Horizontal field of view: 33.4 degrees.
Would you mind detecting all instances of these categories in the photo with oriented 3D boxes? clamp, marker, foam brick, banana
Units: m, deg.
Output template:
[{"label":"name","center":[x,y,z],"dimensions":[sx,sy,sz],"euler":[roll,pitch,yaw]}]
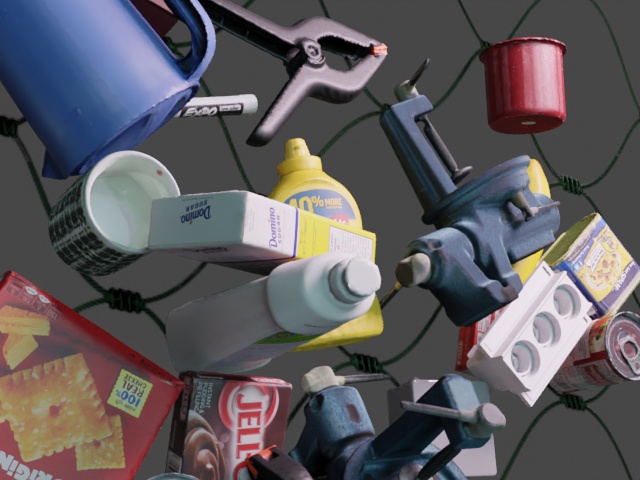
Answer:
[{"label":"clamp","center":[-0.002,0.227,0.809],"dimensions":[0.039,0.120,0.171],"euler":[-17,65,-36]},{"label":"marker","center":[-0.113,-0.120,0.963],"dimensions":[0.120,0.020,0.020],"euler":[-7,79,-33]},{"label":"foam brick","center":[-0.146,-0.230,0.957],"dimensions":[0.053,0.051,0.078],"euler":[28,63,-21]},{"label":"banana","center":[0.202,0.000,1.107],"dimensions":[0.069,0.037,0.197],"euler":[45,58,-14]},{"label":"clamp","center":[-0.024,-0.179,1.019],"dimensions":[0.209,0.036,0.164],"euler":[-20,77,-41]}]

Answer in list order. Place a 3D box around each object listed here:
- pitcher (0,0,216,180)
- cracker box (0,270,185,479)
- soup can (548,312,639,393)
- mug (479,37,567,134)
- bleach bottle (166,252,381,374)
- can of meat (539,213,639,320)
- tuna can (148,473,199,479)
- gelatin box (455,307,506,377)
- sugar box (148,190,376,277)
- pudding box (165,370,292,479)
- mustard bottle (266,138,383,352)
[{"label":"pitcher","center":[-0.208,-0.183,0.854],"dimensions":[0.149,0.145,0.243],"euler":[-38,94,-31]},{"label":"cracker box","center":[-0.222,0.154,0.782],"dimensions":[0.164,0.072,0.213],"euler":[37,61,-17]},{"label":"soup can","center":[0.278,0.116,1.079],"dimensions":[0.068,0.102,0.068],"euler":[10,71,-29]},{"label":"mug","center":[0.222,-0.159,1.146],"dimensions":[0.117,0.093,0.081],"euler":[21,65,-65]},{"label":"bleach bottle","center":[-0.028,0.054,0.821],"dimensions":[0.102,0.251,0.068],"euler":[-6,79,-33]},{"label":"can of meat","center":[0.287,0.033,1.138],"dimensions":[0.084,0.058,0.102],"euler":[51,56,-6]},{"label":"tuna can","center":[-0.112,0.220,0.797],"dimensions":[0.086,0.034,0.086],"euler":[9,63,-17]},{"label":"gelatin box","center":[0.180,0.106,1.067],"dimensions":[0.089,0.030,0.073],"euler":[19,68,-25]},{"label":"sugar box","center":[-0.041,0.000,0.835],"dimensions":[0.176,0.093,0.048],"euler":[21,70,-54]},{"label":"pudding box","center":[-0.076,0.166,0.869],"dimensions":[0.089,0.039,0.113],"euler":[8,92,-29]},{"label":"mustard bottle","center":[-0.006,0.001,0.967],"dimensions":[0.096,0.058,0.191],"euler":[-7,78,-22]}]
